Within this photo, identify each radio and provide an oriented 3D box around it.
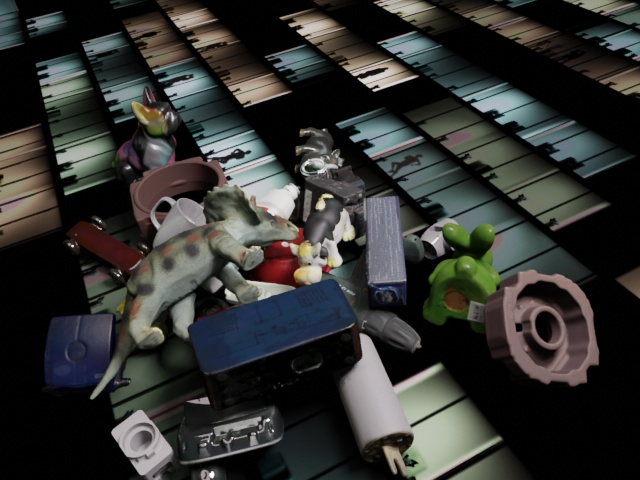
[{"bbox_3d":[-0.061,0.142,0.755,0.230,0.073,0.131,-18,30,-12],"label":"radio"}]

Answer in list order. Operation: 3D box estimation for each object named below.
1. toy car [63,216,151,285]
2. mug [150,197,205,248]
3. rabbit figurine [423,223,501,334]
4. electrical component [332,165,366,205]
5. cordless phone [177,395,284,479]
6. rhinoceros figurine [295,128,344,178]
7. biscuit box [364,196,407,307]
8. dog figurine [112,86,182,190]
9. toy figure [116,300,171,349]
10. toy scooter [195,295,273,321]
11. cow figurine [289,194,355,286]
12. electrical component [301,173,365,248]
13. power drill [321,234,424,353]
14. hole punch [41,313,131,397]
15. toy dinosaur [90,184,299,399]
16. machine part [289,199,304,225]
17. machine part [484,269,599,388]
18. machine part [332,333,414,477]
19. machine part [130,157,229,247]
[{"bbox_3d":[-0.418,0.020,1.060,0.202,0.053,0.089,24,61,24],"label":"toy car"},{"bbox_3d":[-0.270,-0.020,0.999,0.109,0.107,0.081,38,18,-12],"label":"mug"},{"bbox_3d":[0.238,0.046,0.892,0.121,0.158,0.170,2,28,23],"label":"rabbit figurine"},{"bbox_3d":[0.066,-0.090,1.096,0.048,0.074,0.119,-19,40,-12],"label":"electrical component"},{"bbox_3d":[-0.114,0.300,0.718,0.147,0.088,0.184,-11,54,-5],"label":"cordless phone"},{"bbox_3d":[-0.002,-0.181,1.210,0.112,0.073,0.190,3,41,-5],"label":"rhinoceros figurine"},{"bbox_3d":[0.106,0.015,0.883,0.063,0.059,0.203,-3,44,7],"label":"biscuit box"},{"bbox_3d":[-0.393,-0.225,1.198,0.192,0.219,0.108,4,41,10],"label":"dog figurine"},{"bbox_3d":[-0.284,0.107,0.932,0.082,0.089,0.180,-13,34,6],"label":"toy figure"},{"bbox_3d":[-0.119,0.156,0.861,0.184,0.075,0.135,-2,44,10],"label":"toy scooter"},{"bbox_3d":[0.000,-0.002,0.904,0.068,0.098,0.167,1,37,26],"label":"cow figurine"},{"bbox_3d":[0.029,-0.053,1.028,0.134,0.114,0.058,31,40,33],"label":"electrical component"},{"bbox_3d":[0.103,0.077,0.919,0.232,0.085,0.207,18,56,28],"label":"power drill"},{"bbox_3d":[-0.376,0.181,0.861,0.142,0.092,0.116,-3,47,-1],"label":"hole punch"},{"bbox_3d":[-0.213,0.052,0.840,0.405,0.131,0.192,-33,50,-13],"label":"toy dinosaur"},{"bbox_3d":[-0.099,-0.057,1.111,0.139,0.039,0.084,-1,49,4],"label":"machine part"},{"bbox_3d":[0.321,0.130,0.783,0.179,0.056,0.179,8,67,-20],"label":"machine part"},{"bbox_3d":[0.067,0.219,0.765,0.079,0.079,0.243,-15,45,-8],"label":"machine part"},{"bbox_3d":[-0.287,-0.082,1.127,0.201,0.087,0.201,-19,45,-10],"label":"machine part"}]
